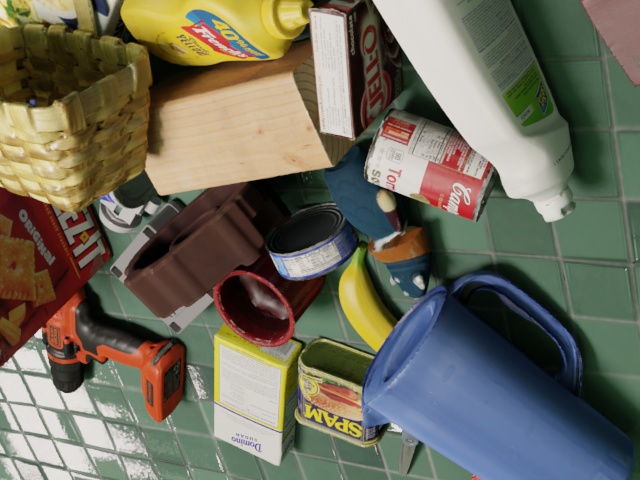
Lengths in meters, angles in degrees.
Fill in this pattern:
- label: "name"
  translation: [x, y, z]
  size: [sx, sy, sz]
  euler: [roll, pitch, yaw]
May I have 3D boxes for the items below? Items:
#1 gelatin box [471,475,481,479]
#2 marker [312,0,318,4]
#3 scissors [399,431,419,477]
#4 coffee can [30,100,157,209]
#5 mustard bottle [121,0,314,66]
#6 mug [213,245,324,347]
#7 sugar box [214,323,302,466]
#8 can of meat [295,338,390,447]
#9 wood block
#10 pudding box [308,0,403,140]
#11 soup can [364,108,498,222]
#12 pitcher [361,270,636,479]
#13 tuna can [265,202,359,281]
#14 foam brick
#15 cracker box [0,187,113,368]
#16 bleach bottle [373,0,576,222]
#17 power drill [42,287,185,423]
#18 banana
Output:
- label: "gelatin box"
  translation: [0.200, 0.244, 1.071]
  size: [0.089, 0.073, 0.030]
  euler: [43, 136, -3]
- label: "marker"
  translation: [-0.041, -0.207, 0.919]
  size: [0.121, 0.020, 0.020]
  euler: [19, 132, 21]
- label: "scissors"
  translation: [0.114, 0.206, 1.121]
  size: [0.096, 0.016, 0.201]
  euler: [6, 141, 21]
- label: "coffee can"
  translation: [-0.235, -0.098, 1.074]
  size: [0.140, 0.102, 0.103]
  euler: [17, 131, 23]
- label: "mustard bottle"
  translation: [-0.076, -0.185, 0.893]
  size: [0.192, 0.058, 0.096]
  euler: [6, 159, 45]
- label: "mug"
  translation: [-0.049, 0.056, 1.085]
  size: [0.093, 0.081, 0.117]
  euler: [26, 133, 15]
- label: "sugar box"
  translation: [-0.073, 0.174, 1.219]
  size: [0.093, 0.048, 0.176]
  euler: [22, 136, 17]
- label: "can of meat"
  translation: [0.025, 0.161, 1.136]
  size: [0.102, 0.057, 0.084]
  euler: [18, 129, 22]
- label: "wood block"
  translation: [-0.068, -0.111, 0.961]
  size: [0.207, 0.090, 0.090]
  euler: [-7, 119, 37]
- label: "pudding box"
  translation: [0.031, -0.151, 0.864]
  size: [0.039, 0.089, 0.113]
  euler: [12, 129, 27]
- label: "soup can"
  translation: [0.096, -0.064, 0.898]
  size: [0.102, 0.068, 0.068]
  euler: [21, 133, 11]
- label: "pitcher"
  translation: [0.172, 0.152, 0.983]
  size: [0.242, 0.144, 0.149]
  euler: [35, 142, -6]
- label: "tuna can"
  translation: [-0.007, 0.001, 1.011]
  size: [0.086, 0.086, 0.033]
  euler: [-5, 123, 36]
- label: "foam brick"
  translation: [0.231, -0.159, 0.754]
  size: [0.053, 0.051, 0.078]
  euler: [-23, 108, 44]
- label: "cracker box"
  translation: [-0.330, 0.011, 1.143]
  size: [0.072, 0.213, 0.164]
  euler: [1, 124, 30]
- label: "bleach bottle"
  translation: [0.126, -0.120, 0.816]
  size: [0.068, 0.102, 0.251]
  euler: [-10, 117, 50]
- label: "power drill"
  translation: [-0.259, 0.151, 1.315]
  size: [0.188, 0.057, 0.184]
  euler: [23, 133, 17]
- label: "banana"
  translation: [0.081, 0.094, 1.059]
  size: [0.198, 0.037, 0.070]
  euler: [47, 133, -7]
